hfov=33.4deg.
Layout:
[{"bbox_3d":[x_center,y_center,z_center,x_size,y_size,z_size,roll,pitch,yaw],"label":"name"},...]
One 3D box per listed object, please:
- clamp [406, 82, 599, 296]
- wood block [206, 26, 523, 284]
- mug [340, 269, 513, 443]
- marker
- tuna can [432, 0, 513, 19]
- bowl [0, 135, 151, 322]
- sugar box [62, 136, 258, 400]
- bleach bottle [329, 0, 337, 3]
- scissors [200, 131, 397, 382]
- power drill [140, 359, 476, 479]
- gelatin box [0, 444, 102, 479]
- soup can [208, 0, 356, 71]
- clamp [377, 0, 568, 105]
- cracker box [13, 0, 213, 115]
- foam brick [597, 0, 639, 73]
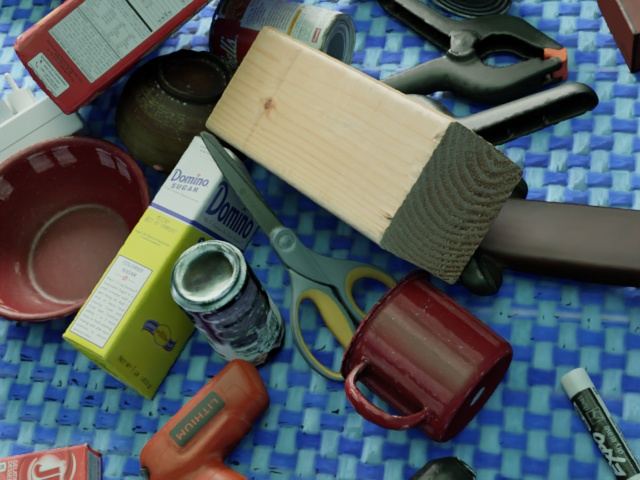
[{"bbox_3d":[0.079,-0.049,0.773,0.210,0.036,0.164,12,70,40],"label":"clamp"},{"bbox_3d":[0.024,-0.064,0.737,0.206,0.090,0.091,36,97,44],"label":"wood block"},{"bbox_3d":[0.066,0.085,0.703,0.082,0.093,0.117,38,43,22],"label":"mug"},{"bbox_3d":[0.193,0.138,0.690,0.020,0.020,0.121,-26,61,0],"label":"marker"},{"bbox_3d":[0.119,-0.216,0.848,0.086,0.086,0.033,19,68,22],"label":"tuna can"},{"bbox_3d":[-0.200,-0.001,0.840,0.162,0.055,0.162,-6,63,12],"label":"bowl"},{"bbox_3d":[-0.107,0.021,0.784,0.048,0.093,0.176,26,73,23],"label":"sugar box"},{"bbox_3d":[0.093,-0.297,0.910,0.250,0.068,0.103,-41,61,-5],"label":"bleach bottle"},{"bbox_3d":[-0.005,0.001,0.761,0.096,0.016,0.202,-22,90,-13],"label":"scissors"},{"bbox_3d":[-0.015,0.167,0.707,0.184,0.057,0.188,-43,62,-9],"label":"power drill"},{"bbox_3d":[-0.194,0.194,0.755,0.073,0.030,0.089,-10,63,8],"label":"gelatin box"},{"bbox_3d":[-0.030,-0.161,0.870,0.102,0.068,0.068,17,69,21],"label":"soup can"},{"bbox_3d":[0.109,-0.154,0.848,0.171,0.039,0.120,1,70,10],"label":"clamp"},{"bbox_3d":[-0.133,-0.196,0.846,0.214,0.164,0.072,-39,103,3],"label":"cracker box"},{"bbox_3d":[0.249,-0.178,0.815,0.051,0.053,0.078,-18,62,5],"label":"foam brick"}]
